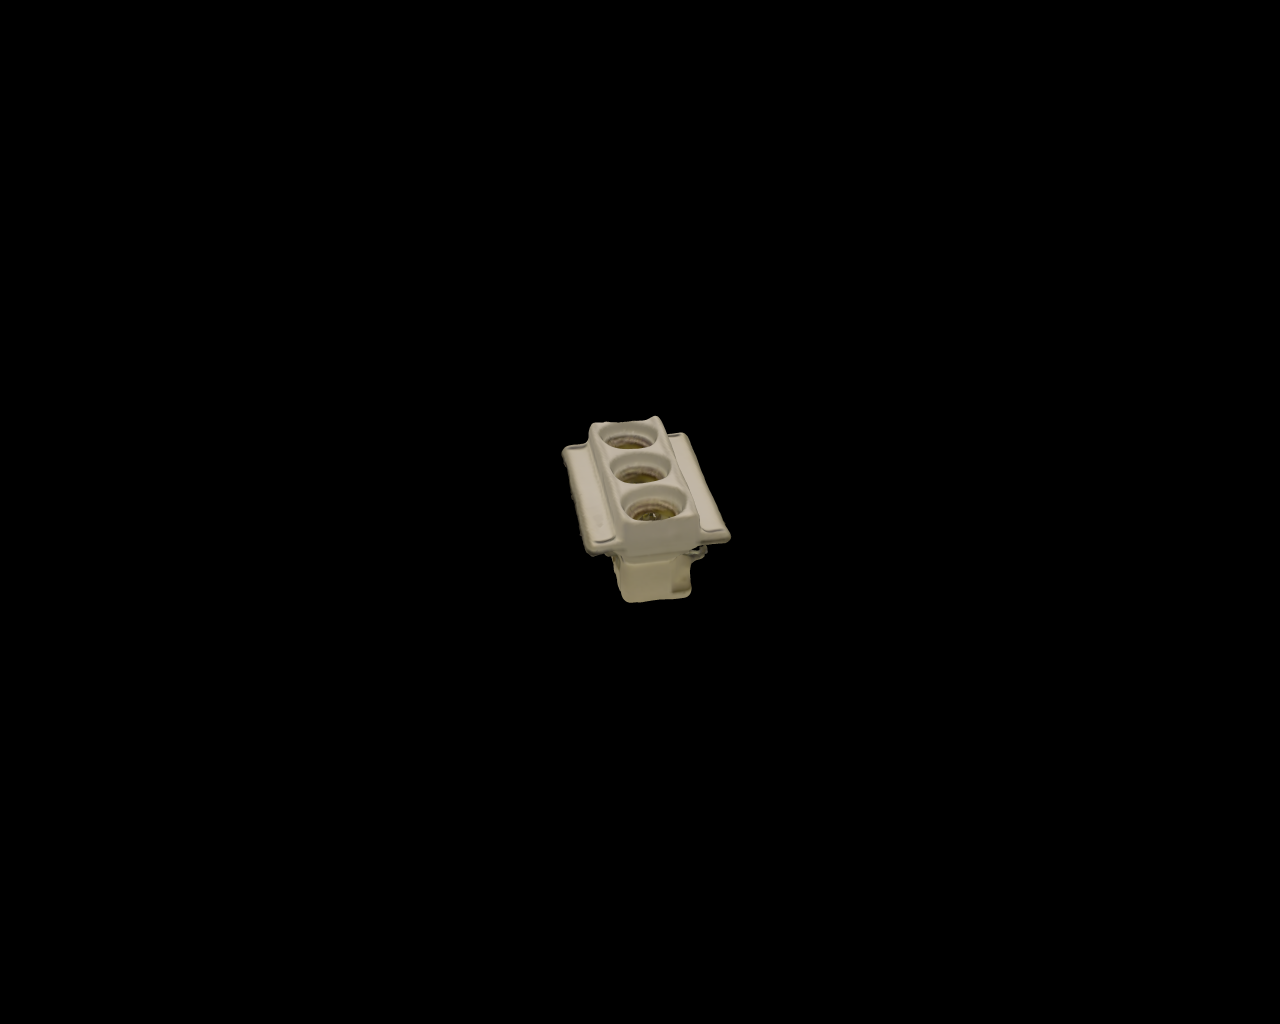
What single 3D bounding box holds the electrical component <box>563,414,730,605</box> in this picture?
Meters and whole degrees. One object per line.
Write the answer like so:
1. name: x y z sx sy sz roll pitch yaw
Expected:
1. electrical component: 0.001 -0.003 0.650 0.079 0.063 0.121 -6 33 -9
